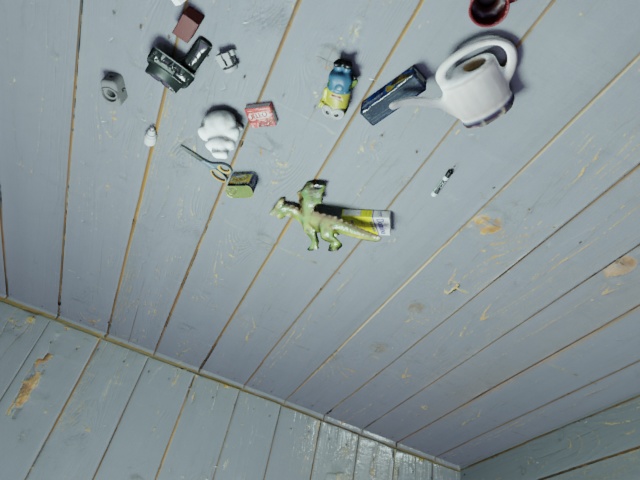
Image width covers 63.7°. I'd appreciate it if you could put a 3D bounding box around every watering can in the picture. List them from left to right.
[{"bbox_3d":[0.378,-0.392,1.390,0.345,0.106,0.221,-31,121,18],"label":"watering can"}]

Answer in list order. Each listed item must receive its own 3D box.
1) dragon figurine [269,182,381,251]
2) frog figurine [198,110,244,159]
[{"bbox_3d":[0.006,-0.092,1.824,0.409,0.125,0.238,-3,121,29],"label":"dragon figurine"},{"bbox_3d":[-0.323,-0.334,1.632,0.137,0.163,0.119,10,136,5],"label":"frog figurine"}]
